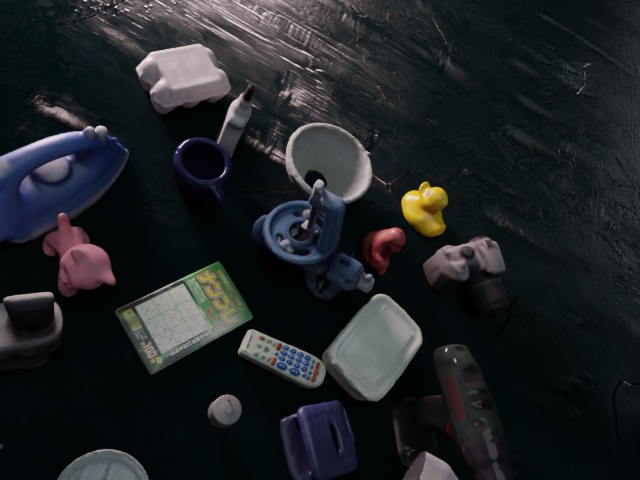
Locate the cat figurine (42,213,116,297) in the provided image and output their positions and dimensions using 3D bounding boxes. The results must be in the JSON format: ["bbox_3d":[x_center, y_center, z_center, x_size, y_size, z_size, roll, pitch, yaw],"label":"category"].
[{"bbox_3d":[-0.331,0.023,0.787,0.067,0.117,0.128,-22,77,-32],"label":"cat figurine"}]

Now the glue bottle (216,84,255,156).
[{"bbox_3d":[-0.138,-0.201,0.953,0.037,0.173,0.078,20,59,-15],"label":"glue bottle"}]

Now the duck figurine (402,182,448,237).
[{"bbox_3d":[0.214,-0.063,1.103,0.078,0.086,0.104,-25,78,-32],"label":"duck figurine"}]

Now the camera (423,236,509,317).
[{"bbox_3d":[0.290,0.071,1.064,0.143,0.100,0.137,-10,70,-28],"label":"camera"}]

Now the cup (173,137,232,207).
[{"bbox_3d":[-0.190,-0.093,0.923,0.092,0.094,0.117,-22,76,-32],"label":"cup"}]

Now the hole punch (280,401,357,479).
[{"bbox_3d":[0.006,0.289,0.830,0.101,0.091,0.108,-7,69,-27],"label":"hole punch"}]

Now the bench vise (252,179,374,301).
[{"bbox_3d":[0.011,-0.007,0.900,0.208,0.219,0.121,22,58,-14],"label":"bench vise"}]

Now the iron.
[{"bbox_3d":[-0.377,-0.106,0.814,0.259,0.141,0.118,-38,85,-34],"label":"iron"}]

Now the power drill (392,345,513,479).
[{"bbox_3d":[0.193,0.281,0.851,0.076,0.208,0.229,3,65,-23],"label":"power drill"}]

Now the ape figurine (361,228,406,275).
[{"bbox_3d":[0.119,0.009,1.020,0.078,0.092,0.076,-29,80,-33],"label":"ape figurine"}]

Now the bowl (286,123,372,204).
[{"bbox_3d":[0.007,-0.125,1.043,0.168,0.074,0.167,11,62,-20],"label":"bowl"}]

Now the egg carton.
[{"bbox_3d":[-0.239,-0.284,1.009,0.151,0.069,0.107,-25,78,-32],"label":"egg carton"}]

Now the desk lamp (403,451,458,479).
[{"bbox_3d":[0.163,0.393,0.779,0.203,0.213,0.118,36,56,-5],"label":"desk lamp"}]

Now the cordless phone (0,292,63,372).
[{"bbox_3d":[-0.386,0.096,0.684,0.148,0.184,0.094,-9,70,-28],"label":"cordless phone"}]
